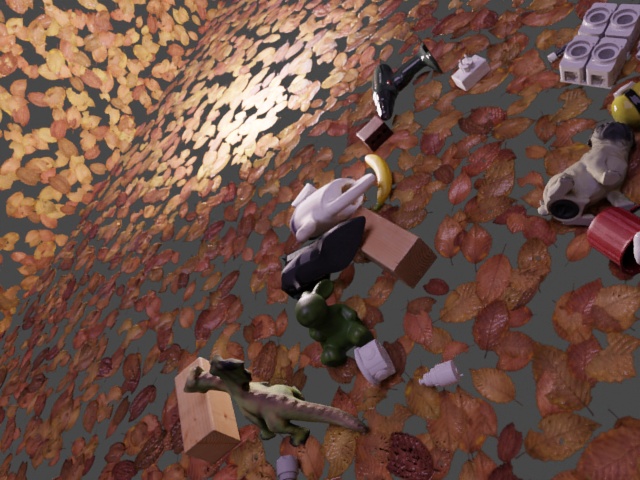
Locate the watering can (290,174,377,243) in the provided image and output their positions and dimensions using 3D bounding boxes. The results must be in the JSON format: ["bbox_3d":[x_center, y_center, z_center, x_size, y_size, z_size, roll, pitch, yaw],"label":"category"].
[{"bbox_3d":[0.004,-0.062,1.240,0.221,0.104,0.353,-30,7,48],"label":"watering can"}]

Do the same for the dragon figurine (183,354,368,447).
[{"bbox_3d":[-0.124,0.308,1.034,0.408,0.239,0.125,-11,47,39],"label":"dragon figurine"}]

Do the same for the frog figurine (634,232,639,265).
[{"bbox_3d":[0.557,0.019,0.756,0.158,0.122,0.140,-24,66,27],"label":"frog figurine"}]
